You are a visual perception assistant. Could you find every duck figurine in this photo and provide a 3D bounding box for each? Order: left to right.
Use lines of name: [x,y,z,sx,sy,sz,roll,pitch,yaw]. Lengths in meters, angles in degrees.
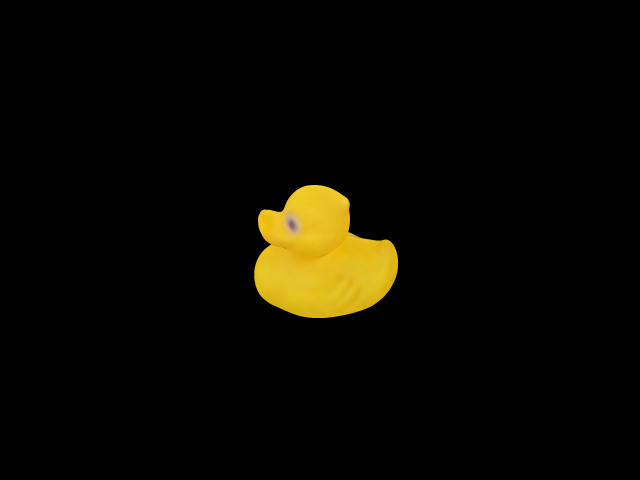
duck figurine: [0.004,0.001,0.400,0.104,0.086,0.077,2,43,2]
